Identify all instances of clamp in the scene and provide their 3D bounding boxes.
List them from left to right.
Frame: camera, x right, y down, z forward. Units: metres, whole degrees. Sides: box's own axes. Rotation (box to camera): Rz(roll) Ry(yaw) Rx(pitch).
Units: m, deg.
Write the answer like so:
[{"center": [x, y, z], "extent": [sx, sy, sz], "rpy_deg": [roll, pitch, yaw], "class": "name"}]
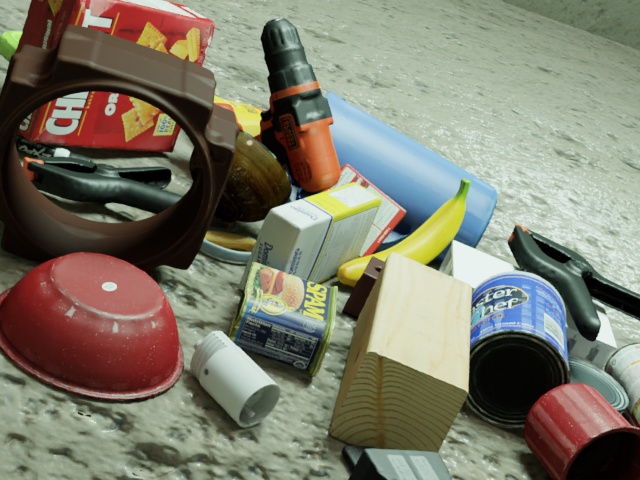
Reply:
[{"center": [-0.208, -0.053, 1.068], "extent": [0.171, 0.039, 0.120], "rpy_deg": [2, 15, -32], "class": "clamp"}, {"center": [0.275, 0.046, 1.165], "extent": [0.164, 0.036, 0.210], "rpy_deg": [-3, 33, -46], "class": "clamp"}]

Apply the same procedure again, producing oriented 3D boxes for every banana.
[{"center": [0.095, 0.007, 1.169], "extent": [0.197, 0.069, 0.037], "rpy_deg": [-37, 36, -25], "class": "banana"}]

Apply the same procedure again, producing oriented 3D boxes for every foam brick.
[{"center": [0.072, 0.061, 1.082], "extent": [0.078, 0.051, 0.053], "rpy_deg": [26, 24, 5], "class": "foam brick"}]

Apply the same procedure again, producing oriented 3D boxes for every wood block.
[{"center": [0.077, 0.102, 0.951], "extent": [0.090, 0.091, 0.206], "rpy_deg": [23, 24, -1], "class": "wood block"}]

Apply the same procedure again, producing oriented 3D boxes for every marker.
[{"center": [-0.293, -0.095, 1.109], "extent": [0.121, 0.020, 0.020], "rpy_deg": [20, 24, -10], "class": "marker"}]

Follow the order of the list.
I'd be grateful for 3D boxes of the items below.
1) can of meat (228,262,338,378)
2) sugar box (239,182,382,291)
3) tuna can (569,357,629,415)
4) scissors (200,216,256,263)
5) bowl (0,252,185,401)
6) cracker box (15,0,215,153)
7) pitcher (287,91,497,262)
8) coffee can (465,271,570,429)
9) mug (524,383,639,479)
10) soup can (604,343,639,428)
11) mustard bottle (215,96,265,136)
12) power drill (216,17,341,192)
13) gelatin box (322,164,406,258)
[{"center": [-0.033, 0.069, 0.962], "extent": [0.084, 0.057, 0.102], "rpy_deg": [19, 23, -5], "class": "can of meat"}, {"center": [-0.007, 0.001, 1.082], "extent": [0.048, 0.093, 0.175], "rpy_deg": [33, 24, 22], "class": "sugar box"}, {"center": [0.267, 0.157, 1.084], "extent": [0.086, 0.034, 0.086], "rpy_deg": [20, 24, -9], "class": "tuna can"}, {"center": [-0.154, -0.016, 1.078], "extent": [0.201, 0.016, 0.096], "rpy_deg": [14, 24, -21], "class": "scissors"}, {"center": [-0.177, 0.057, 0.853], "extent": [0.162, 0.055, 0.162], "rpy_deg": [20, 24, -10], "class": "bowl"}, {"center": [-0.223, -0.183, 1.151], "extent": [0.072, 0.164, 0.213], "rpy_deg": [31, 18, 29], "class": "cracker box"}, {"center": [0.079, -0.058, 1.268], "extent": [0.243, 0.149, 0.145], "rpy_deg": [27, 8, -1], "class": "pitcher"}, {"center": [0.189, 0.104, 1.038], "extent": [0.103, 0.103, 0.140], "rpy_deg": [24, 24, 1], "class": "coffee can"}, {"center": [0.239, 0.187, 0.945], "extent": [0.117, 0.093, 0.081], "rpy_deg": [47, 4, -32], "class": "mug"}, {"center": [0.344, 0.161, 1.105], "extent": [0.068, 0.069, 0.102], "rpy_deg": [16, 24, -17], "class": "soup can"}, {"center": [-0.069, -0.138, 1.359], "extent": [0.191, 0.058, 0.096], "rpy_deg": [10, 19, -31], "class": "mustard bottle"}, {"center": [-0.064, -0.132, 1.157], "extent": [0.057, 0.184, 0.188], "rpy_deg": [-18, 4, -38], "class": "power drill"}, {"center": [0.039, -0.030, 1.190], "extent": [0.089, 0.073, 0.030], "rpy_deg": [39, -4, 2], "class": "gelatin box"}]
